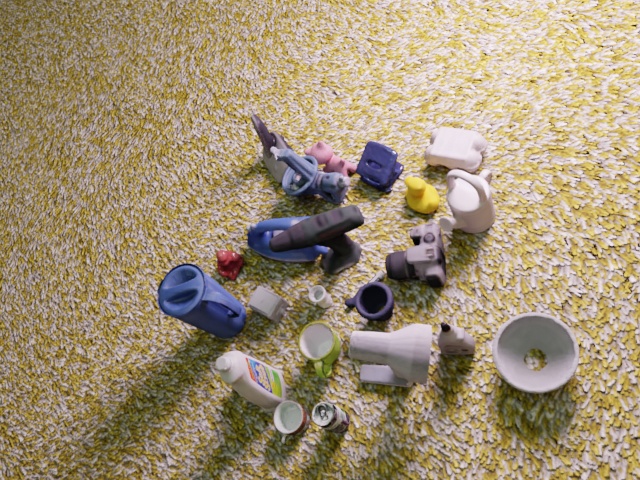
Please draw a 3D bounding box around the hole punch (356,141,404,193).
[{"bbox_3d":[0.154,-0.193,1.510,0.108,0.091,0.101,30,80,32],"label":"hole punch"}]

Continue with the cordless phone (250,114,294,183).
[{"bbox_3d":[-0.137,-0.260,1.614,0.094,0.185,0.147,-37,57,3],"label":"cordless phone"}]

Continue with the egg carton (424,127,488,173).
[{"bbox_3d":[0.345,-0.230,1.459,0.149,0.070,0.107,13,71,28],"label":"egg carton"}]

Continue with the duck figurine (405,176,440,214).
[{"bbox_3d":[0.250,-0.120,1.435,0.077,0.086,0.104,-40,56,1],"label":"duck figurine"}]

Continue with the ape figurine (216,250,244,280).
[{"bbox_3d":[-0.253,0.057,1.562,0.077,0.092,0.076,-27,58,9],"label":"ape figurine"}]

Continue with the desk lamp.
[{"bbox_3d":[0.156,0.248,1.217,0.202,0.214,0.118,-1,65,23],"label":"desk lamp"}]

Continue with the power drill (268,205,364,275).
[{"bbox_3d":[0.013,0.005,1.403,0.229,0.209,0.075,-28,57,8],"label":"power drill"}]

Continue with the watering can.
[{"bbox_3d":[0.340,-0.093,1.318,0.100,0.195,0.173,8,69,27],"label":"watering can"}]

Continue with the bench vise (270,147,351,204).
[{"bbox_3d":[-0.026,-0.186,1.508,0.207,0.220,0.121,-8,62,20],"label":"bench vise"}]

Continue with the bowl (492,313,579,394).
[{"bbox_3d":[0.444,0.238,1.180,0.167,0.075,0.167,-10,62,19],"label":"bowl"}]

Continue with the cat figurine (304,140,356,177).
[{"bbox_3d":[0.025,-0.224,1.566,0.127,0.118,0.067,28,79,32],"label":"cat figurine"}]

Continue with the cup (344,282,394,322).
[{"bbox_3d":[0.124,0.157,1.347,0.117,0.095,0.091,-7,63,20],"label":"cup"}]

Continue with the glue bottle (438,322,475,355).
[{"bbox_3d":[0.279,0.204,1.209,0.078,0.174,0.037,-3,64,22],"label":"glue bottle"}]

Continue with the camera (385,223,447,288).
[{"bbox_3d":[0.224,0.037,1.360,0.136,0.101,0.143,-8,62,20],"label":"camera"}]

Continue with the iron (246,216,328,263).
[{"bbox_3d":[-0.107,-0.017,1.506,0.257,0.142,0.118,-3,64,22],"label":"iron"}]
